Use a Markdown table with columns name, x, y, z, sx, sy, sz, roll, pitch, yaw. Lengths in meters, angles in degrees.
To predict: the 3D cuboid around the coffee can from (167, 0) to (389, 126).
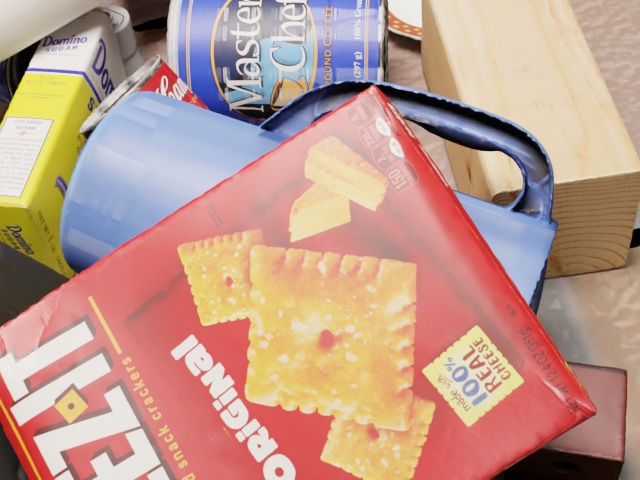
| name | x | y | z | sx | sy | sz | roll | pitch | yaw |
| --- | --- | --- | --- | --- | --- | --- | --- | --- | --- |
| coffee can | -0.024 | -0.126 | 0.728 | 0.140 | 0.103 | 0.102 | 1 | 51 | 5 |

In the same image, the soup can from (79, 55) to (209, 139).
| name | x | y | z | sx | sy | sz | roll | pitch | yaw |
| --- | --- | --- | --- | --- | --- | --- | --- | --- | --- |
| soup can | -0.090 | -0.055 | 0.665 | 0.068 | 0.102 | 0.068 | -38 | 19 | 15 |

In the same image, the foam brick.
| name | x | y | z | sx | sy | sz | roll | pitch | yaw |
| --- | --- | --- | --- | --- | --- | --- | --- | --- | --- |
| foam brick | 0.124 | 0.102 | 0.546 | 0.053 | 0.078 | 0.051 | 7 | 55 | 9 |

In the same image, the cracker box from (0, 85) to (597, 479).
| name | x | y | z | sx | sy | sz | roll | pitch | yaw |
| --- | --- | --- | --- | --- | --- | --- | --- | --- | --- |
| cracker box | -0.019 | 0.060 | 0.455 | 0.214 | 0.072 | 0.164 | -32 | 75 | 4 |

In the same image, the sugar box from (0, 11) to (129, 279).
| name | x | y | z | sx | sy | sz | roll | pitch | yaw |
| --- | --- | --- | --- | --- | --- | --- | --- | --- | --- |
| sugar box | -0.168 | -0.059 | 0.691 | 0.048 | 0.093 | 0.176 | 6 | 52 | 9 |

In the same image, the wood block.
| name | x | y | z | sx | sy | sz | roll | pitch | yaw |
| --- | --- | --- | --- | --- | --- | --- | --- | --- | --- |
| wood block | 0.128 | -0.083 | 0.688 | 0.090 | 0.091 | 0.206 | -9 | 51 | -1 |

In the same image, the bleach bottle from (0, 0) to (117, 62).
| name | x | y | z | sx | sy | sz | roll | pitch | yaw |
| --- | --- | --- | --- | --- | --- | --- | --- | --- | --- |
| bleach bottle | -0.256 | -0.126 | 0.679 | 0.250 | 0.068 | 0.103 | -35 | 47 | -5 |

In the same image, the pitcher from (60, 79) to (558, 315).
| name | x | y | z | sx | sy | sz | roll | pitch | yaw |
| --- | --- | --- | --- | --- | --- | --- | --- | --- | --- |
| pitcher | -0.004 | 0.001 | 0.561 | 0.243 | 0.145 | 0.149 | 22 | 56 | 10 |

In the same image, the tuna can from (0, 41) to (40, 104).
| name | x | y | z | sx | sy | sz | roll | pitch | yaw |
| --- | --- | --- | --- | --- | --- | --- | --- | --- | --- |
| tuna can | -0.206 | -0.136 | 0.762 | 0.034 | 0.086 | 0.086 | 24 | 56 | 20 |
